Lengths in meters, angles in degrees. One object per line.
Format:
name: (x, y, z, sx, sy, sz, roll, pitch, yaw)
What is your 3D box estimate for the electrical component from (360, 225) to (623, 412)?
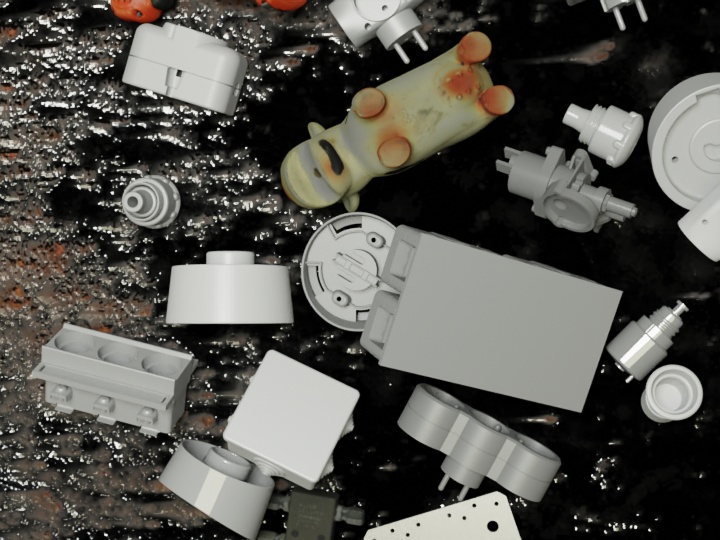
electrical component: (0.105, 0.039, 0.871, 0.186, 0.060, 0.105, 15, 96, -22)

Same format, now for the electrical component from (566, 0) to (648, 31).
electrical component: (0.211, -0.234, 0.878, 0.083, 0.047, 0.075, -21, 91, 9)

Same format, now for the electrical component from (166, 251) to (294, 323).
electrical component: (-0.110, 0.015, 0.914, 0.108, 0.108, 0.060, 0, 88, 8)

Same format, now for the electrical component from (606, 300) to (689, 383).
electrical component: (0.241, 0.057, 0.896, 0.040, 0.040, 0.078, 45, 98, 3)

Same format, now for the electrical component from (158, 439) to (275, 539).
electrical component: (-0.124, 0.190, 0.932, 0.099, 0.099, 0.064, 25, 91, 6)

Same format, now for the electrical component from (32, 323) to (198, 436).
electrical component: (-0.216, 0.098, 0.953, 0.121, 0.078, 0.063, 13, 117, 7)

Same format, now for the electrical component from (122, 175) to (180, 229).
electrical component: (-0.188, -0.059, 0.940, 0.048, 0.062, 0.048, 1, 94, 9)

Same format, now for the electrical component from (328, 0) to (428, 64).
electrical component: (0.027, -0.213, 0.908, 0.077, 0.044, 0.079, -34, 89, 9)

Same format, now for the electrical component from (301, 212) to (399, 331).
electrical component: (0.000, 0.000, 0.916, 0.099, 0.064, 0.099, 1, 94, 8)

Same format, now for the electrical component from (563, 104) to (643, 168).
electrical component: (0.199, -0.117, 0.890, 0.062, 0.048, 0.048, 28, 97, 13)

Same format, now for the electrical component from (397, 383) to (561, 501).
electrical component: (0.094, 0.161, 0.919, 0.138, 0.052, 0.073, 28, 97, 6)

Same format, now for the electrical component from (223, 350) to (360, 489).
electrical component: (-0.059, 0.130, 0.925, 0.100, 0.048, 0.099, 25, 66, 5)

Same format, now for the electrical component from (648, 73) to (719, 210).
electrical component: (0.284, -0.106, 0.864, 0.108, 0.060, 0.108, 2, 116, 3)

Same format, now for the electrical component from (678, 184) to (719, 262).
electrical component: (0.304, -0.037, 0.836, 0.079, 0.043, 0.077, 39, 113, -11)

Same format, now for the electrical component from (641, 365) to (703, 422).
electrical component: (0.253, 0.105, 0.885, 0.044, 0.065, 0.044, -2, 75, 6)

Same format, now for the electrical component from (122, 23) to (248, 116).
electrical component: (-0.149, -0.176, 0.931, 0.095, 0.054, 0.059, 18, 96, 7)
